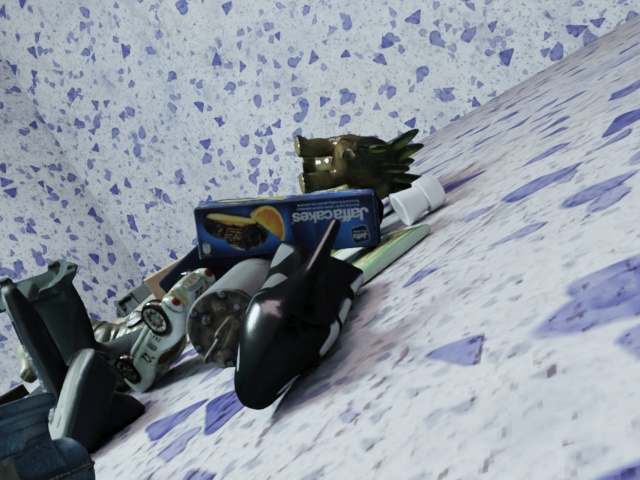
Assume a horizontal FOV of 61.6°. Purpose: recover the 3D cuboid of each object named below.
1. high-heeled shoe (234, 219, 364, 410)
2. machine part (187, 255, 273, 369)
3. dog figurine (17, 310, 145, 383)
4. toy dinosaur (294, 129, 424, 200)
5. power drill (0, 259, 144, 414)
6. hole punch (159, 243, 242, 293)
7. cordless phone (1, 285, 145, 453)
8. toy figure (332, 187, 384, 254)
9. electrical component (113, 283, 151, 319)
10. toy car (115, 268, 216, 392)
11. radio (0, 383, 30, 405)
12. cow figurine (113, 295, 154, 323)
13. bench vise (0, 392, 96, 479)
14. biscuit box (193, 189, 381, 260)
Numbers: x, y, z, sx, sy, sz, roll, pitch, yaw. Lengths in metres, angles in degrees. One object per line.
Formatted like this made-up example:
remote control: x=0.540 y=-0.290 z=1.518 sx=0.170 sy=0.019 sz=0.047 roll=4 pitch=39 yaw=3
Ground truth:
high-heeled shoe: x=-0.024 y=0.070 z=0.453 sx=0.248 sy=0.086 sz=0.145 roll=105 pitch=-171 yaw=-73
machine part: x=-0.074 y=0.063 z=0.557 sx=0.079 sy=0.079 sz=0.243 roll=-30 pitch=6 yaw=12
dog figurine: x=-0.327 y=0.138 z=0.791 sx=0.190 sy=0.172 sz=0.121 roll=-37 pitch=16 yaw=7
toy dinosaur: x=0.070 y=-0.101 z=0.857 sx=0.199 sy=0.105 sz=0.471 roll=-5 pitch=-1 yaw=4
power drill: x=-0.335 y=0.140 z=0.671 sx=0.232 sy=0.207 sz=0.086 roll=-22 pitch=23 yaw=-8
hole punch: x=-0.136 y=0.054 z=0.720 sx=0.116 sy=0.142 sz=0.092 roll=-44 pitch=1 yaw=13
cordless phone: x=-0.271 y=0.121 z=0.550 sx=0.089 sy=0.184 sz=0.147 roll=-30 pitch=4 yaw=-32
toy figure: x=0.019 y=-0.018 z=0.761 sx=0.089 sy=0.082 sz=0.180 roll=-23 pitch=-6 yaw=-45
electrical component: x=-0.355 y=0.147 z=1.102 sx=0.115 sy=0.058 sz=0.134 roll=-32 pitch=-26 yaw=-33
toy car: x=-0.172 y=0.103 z=0.602 sx=0.201 sy=0.056 sz=0.073 roll=-51 pitch=-2 yaw=40
radio: x=-0.546 y=0.319 z=0.797 sx=0.131 sy=0.073 sz=0.229 roll=-27 pitch=7 yaw=32
cow figurine: x=-0.277 y=0.123 z=0.997 sx=0.195 sy=0.085 sz=0.127 roll=-41 pitch=22 yaw=-24
bench vise: x=-0.244 y=0.118 z=0.292 sx=0.129 sy=0.240 sz=0.223 roll=-32 pitch=-11 yaw=34
biscuit box: x=-0.035 y=-0.019 z=0.603 sx=0.203 sy=0.062 sz=0.059 roll=-5 pitch=11 yaw=7
